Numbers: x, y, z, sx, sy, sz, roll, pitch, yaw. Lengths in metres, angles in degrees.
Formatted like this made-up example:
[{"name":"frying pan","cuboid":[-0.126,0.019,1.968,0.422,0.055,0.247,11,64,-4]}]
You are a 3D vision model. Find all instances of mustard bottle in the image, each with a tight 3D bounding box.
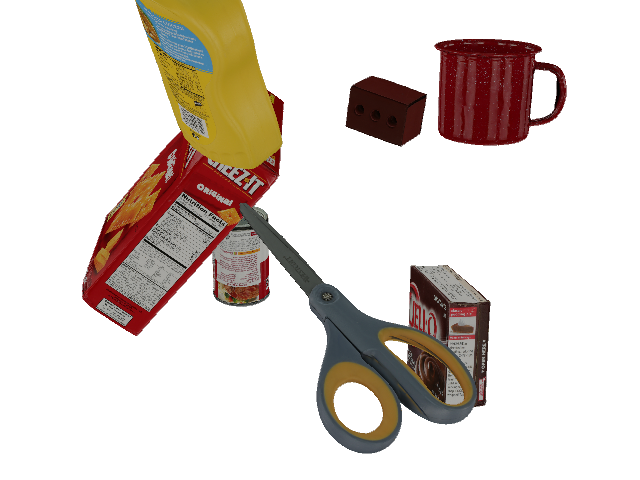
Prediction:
[{"name":"mustard bottle","cuboid":[-0.084,-0.141,0.736,0.058,0.191,0.096,-38,52,-20]}]

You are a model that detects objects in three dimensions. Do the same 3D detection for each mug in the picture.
[{"name":"mug","cuboid":[0.158,-0.131,0.945,0.117,0.081,0.093,5,19,13]}]

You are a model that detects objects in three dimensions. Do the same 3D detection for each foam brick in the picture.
[{"name":"foam brick","cuboid":[0.076,-0.151,1.239,0.078,0.053,0.051,22,33,25]}]

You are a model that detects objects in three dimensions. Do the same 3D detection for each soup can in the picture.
[{"name":"soup can","cuboid":[-0.094,0.017,1.258,0.068,0.102,0.068,0,25,0]}]

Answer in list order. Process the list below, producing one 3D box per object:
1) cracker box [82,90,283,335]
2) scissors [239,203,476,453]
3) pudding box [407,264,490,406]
[{"name":"cracker box","cuboid":[-0.126,-0.040,0.986,0.072,0.214,0.164,35,24,-19]},{"name":"scissors","cuboid":[-0.004,0.051,0.618,0.202,0.016,0.096,33,52,25]},{"name":"pudding box","cuboid":[0.102,0.076,0.866,0.039,0.090,0.113,-3,14,-12]}]
